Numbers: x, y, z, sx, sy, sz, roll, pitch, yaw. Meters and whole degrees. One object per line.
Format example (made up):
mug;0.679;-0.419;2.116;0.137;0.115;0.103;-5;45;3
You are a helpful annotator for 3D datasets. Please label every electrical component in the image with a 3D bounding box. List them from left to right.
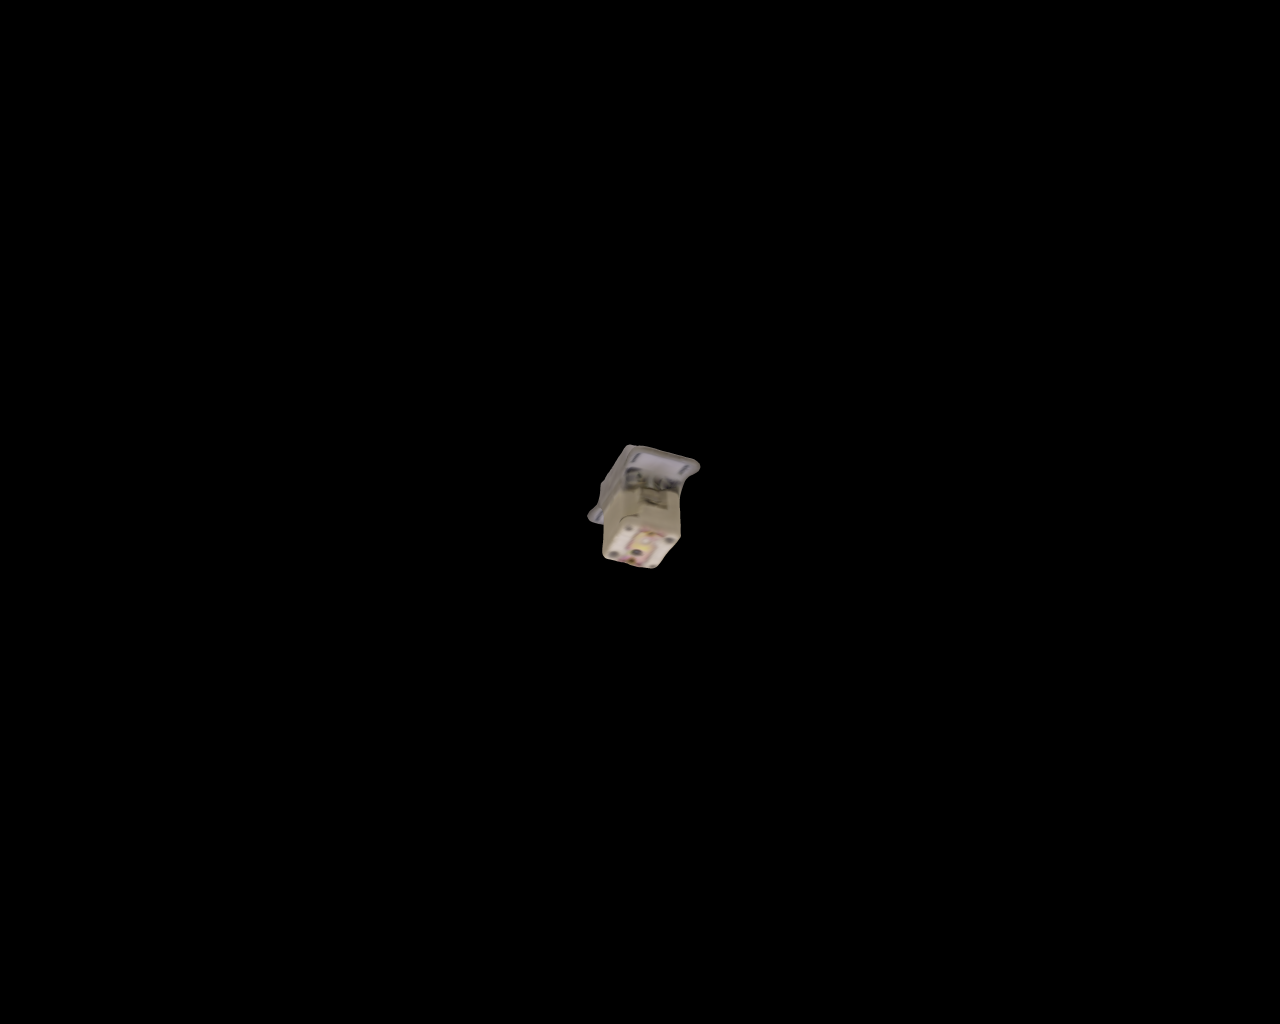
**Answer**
electrical component;0.001;-0.003;0.650;0.042;0.064;0.080;13;-38;-18
